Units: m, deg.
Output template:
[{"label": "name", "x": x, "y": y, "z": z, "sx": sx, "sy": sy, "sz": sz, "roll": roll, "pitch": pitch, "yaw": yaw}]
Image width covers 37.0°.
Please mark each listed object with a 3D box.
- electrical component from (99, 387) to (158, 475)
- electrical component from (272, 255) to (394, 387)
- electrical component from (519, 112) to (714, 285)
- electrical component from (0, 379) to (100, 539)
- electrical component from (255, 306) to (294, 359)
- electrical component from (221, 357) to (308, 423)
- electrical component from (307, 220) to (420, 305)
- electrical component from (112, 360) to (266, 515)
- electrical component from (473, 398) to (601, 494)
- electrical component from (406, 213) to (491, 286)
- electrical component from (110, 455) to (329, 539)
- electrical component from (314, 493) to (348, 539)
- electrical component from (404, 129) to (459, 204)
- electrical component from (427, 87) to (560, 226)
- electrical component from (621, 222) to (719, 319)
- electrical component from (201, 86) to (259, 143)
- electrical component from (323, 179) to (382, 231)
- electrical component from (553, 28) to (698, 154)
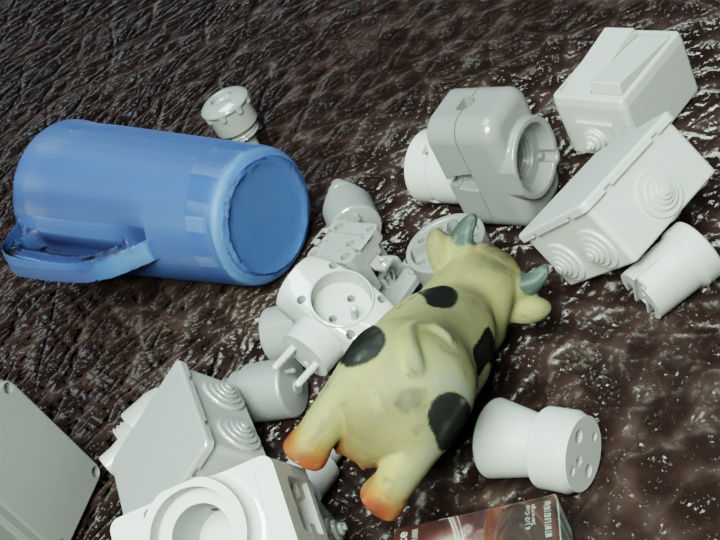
[{"label": "electrical component", "x": -0.149, "y": 0.114, "z": 0.736, "sx": 0.062, "sy": 0.043, "sz": 0.043, "roll": -41, "pitch": 36, "yaw": -11}, {"label": "electrical component", "x": -0.023, "y": 0.041, "z": 0.690, "sx": 0.077, "sy": 0.044, "sz": 0.079, "roll": 34, "pitch": 66, "yaw": 19}, {"label": "electrical component", "x": 0.158, "y": -0.041, "z": 0.662, "sx": 0.099, "sy": 0.048, "sz": 0.100, "roll": -45, "pitch": 4, "yaw": -19}, {"label": "electrical component", "x": -0.236, "y": 0.134, "z": 0.715, "sx": 0.057, "sy": 0.113, "sz": 0.078, "roll": -13, "pitch": 39, "yaw": 28}, {"label": "electrical component", "x": -0.033, "y": 0.040, "z": 0.742, "sx": 0.078, "sy": 0.040, "sz": 0.040, "roll": -12, "pitch": 39, "yaw": 21}, {"label": "electrical component", "x": -0.071, "y": 0.082, "z": 0.719, "sx": 0.078, "sy": 0.040, "sz": 0.040, "roll": -12, "pitch": 40, "yaw": 26}, {"label": "electrical component", "x": 0.000, "y": 0.000, "z": 0.746, "sx": 0.081, "sy": 0.063, "sz": 0.042, "roll": 8, "pitch": 50, "yaw": 43}, {"label": "electrical component", "x": -0.106, "y": 0.119, "z": 0.665, "sx": 0.099, "sy": 0.048, "sz": 0.099, "roll": -56, "pitch": 33, "yaw": 15}, {"label": "electrical component", "x": 0.095, "y": 0.094, "z": 0.577, "sx": 0.055, "sy": 0.045, "sz": 0.045, "roll": 4, "pitch": 48, "yaw": 39}, {"label": "electrical component", "x": 0.065, "y": -0.002, "z": 0.714, "sx": 0.055, "sy": 0.047, "sz": 0.055, "roll": -20, "pitch": 37, "yaw": 16}, {"label": "electrical component", "x": -0.052, "y": 0.176, "z": 0.512, "sx": 0.089, "sy": 0.062, "sz": 0.150, "roll": -25, "pitch": 68, "yaw": 9}, {"label": "electrical component", "x": -0.051, "y": 0.154, "z": 0.598, "sx": 0.096, "sy": 0.061, "sz": 0.061, "roll": -25, "pitch": 36, "yaw": 9}, {"label": "electrical component", "x": 0.068, "y": -0.075, "z": 0.796, "sx": 0.047, "sy": 0.055, "sz": 0.055, "roll": 11, "pitch": 53, "yaw": 39}, {"label": "electrical component", "x": 0.096, "y": -0.077, "z": 0.741, "sx": 0.059, "sy": 0.095, "sz": 0.053, "roll": 6, "pitch": 49, "yaw": 41}, {"label": "electrical component", "x": 0.182, "y": 0.001, "z": 0.631, "sx": 0.046, "sy": 0.040, "sz": 0.040, "roll": -39, "pitch": 36, "yaw": -2}, {"label": "electrical component", "x": -0.114, "y": -0.135, "z": 0.996, "sx": 0.048, "sy": 0.062, "sz": 0.048, "roll": -19, "pitch": 37, "yaw": 15}, {"label": "electrical component", "x": -0.009, "y": -0.047, "z": 0.830, "sx": 0.040, "sy": 0.040, "sz": 0.078, "roll": -28, "pitch": 35, "yaw": 4}, {"label": "electrical component", "x": 0.184, "y": -0.124, "z": 0.762, "sx": 0.062, "sy": 0.061, "sz": 0.096, "roll": 16, "pitch": 56, "yaw": 47}]
